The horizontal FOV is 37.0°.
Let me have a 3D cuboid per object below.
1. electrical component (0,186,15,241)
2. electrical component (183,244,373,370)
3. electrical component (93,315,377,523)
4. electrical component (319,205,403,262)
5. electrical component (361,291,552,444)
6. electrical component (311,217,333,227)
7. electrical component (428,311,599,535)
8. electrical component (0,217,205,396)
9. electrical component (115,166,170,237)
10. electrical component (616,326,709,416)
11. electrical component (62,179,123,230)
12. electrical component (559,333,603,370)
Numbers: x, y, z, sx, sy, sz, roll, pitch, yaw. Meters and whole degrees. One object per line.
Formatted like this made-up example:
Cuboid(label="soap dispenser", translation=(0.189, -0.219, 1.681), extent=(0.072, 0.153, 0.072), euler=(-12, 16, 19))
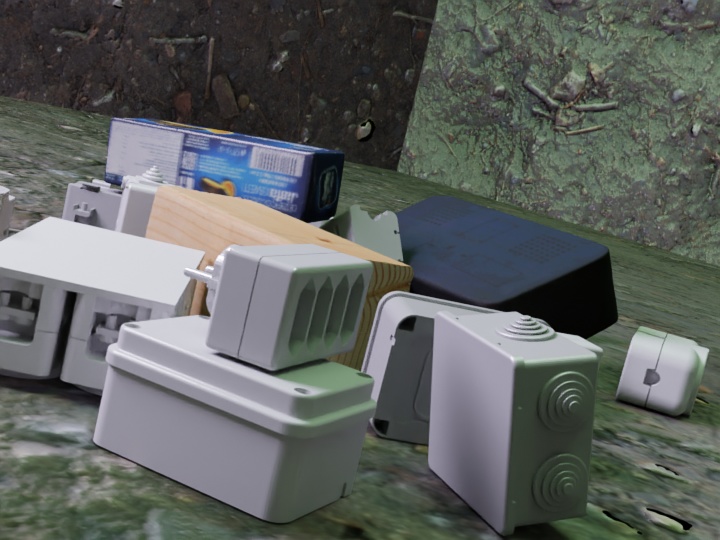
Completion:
Cuboid(label="electrical component", translation=(-0.331, -0.042, 0.760), extent=(0.150, 0.061, 0.089), euler=(12, 8, -9))
Cuboid(label="electrical component", translation=(-0.048, 0.010, 0.513), extent=(0.076, 0.047, 0.083), euler=(17, 9, 23))
Cuboid(label="electrical component", translation=(-0.058, 0.065, 0.505), extent=(0.113, 0.057, 0.078), euler=(18, 9, 25))
Cuboid(label="electrical component", translation=(0.000, 0.000, 0.896), extent=(0.050, 0.089, 0.056), euler=(8, -24, -36))
Cuboid(label="electrical component", translation=(0.061, 0.062, 0.643), extent=(0.113, 0.078, 0.057), euler=(12, 11, -13))
Cuboid(label="electrical component", translation=(-0.080, -0.040, 1.151), extent=(0.089, 0.061, 0.150), euler=(10, 9, -23))
Cuboid(label="electrical component", translation=(0.075, 0.072, 0.538), extent=(0.048, 0.099, 0.100), euler=(-3, 14, -20))
Cuboid(label="electrical component", translation=(-0.157, 0.020, 0.634), extent=(0.105, 0.060, 0.186), euler=(13, 8, -5))
Cuboid(label="electrical component", translation=(-0.163, -0.033, 0.854), extent=(0.061, 0.096, 0.062), euler=(12, 8, -16))
Cuboid(label="electrical component", translation=(0.250, 0.083, 0.886), extent=(0.059, 0.053, 0.095), euler=(16, 9, 17))
Cuboid(label="electrical component", translation=(-0.195, -0.036, 0.932), extent=(0.121, 0.063, 0.078), euler=(13, 9, 0))
Cuboid(label="electrical component", translation=(0.139, 0.075, 0.788), extent=(0.083, 0.047, 0.076), euler=(10, 9, -21))
